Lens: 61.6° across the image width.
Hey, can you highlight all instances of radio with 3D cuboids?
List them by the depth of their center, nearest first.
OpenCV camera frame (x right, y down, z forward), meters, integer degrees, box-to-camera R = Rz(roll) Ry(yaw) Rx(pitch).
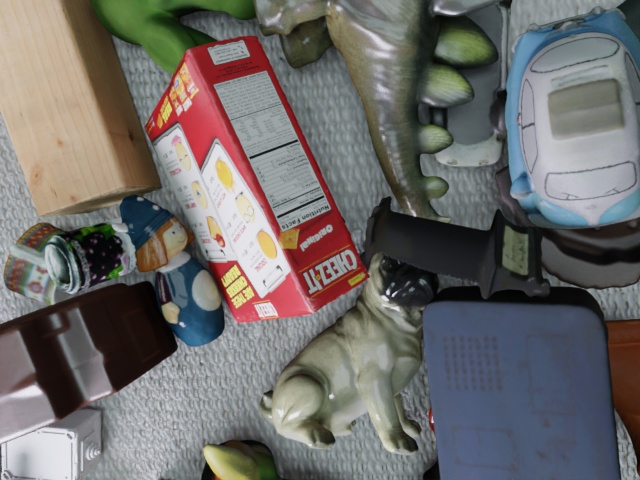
[{"bbox_3d":[0.161,0.151,0.425,0.131,0.073,0.229,-6,94,25],"label":"radio"}]

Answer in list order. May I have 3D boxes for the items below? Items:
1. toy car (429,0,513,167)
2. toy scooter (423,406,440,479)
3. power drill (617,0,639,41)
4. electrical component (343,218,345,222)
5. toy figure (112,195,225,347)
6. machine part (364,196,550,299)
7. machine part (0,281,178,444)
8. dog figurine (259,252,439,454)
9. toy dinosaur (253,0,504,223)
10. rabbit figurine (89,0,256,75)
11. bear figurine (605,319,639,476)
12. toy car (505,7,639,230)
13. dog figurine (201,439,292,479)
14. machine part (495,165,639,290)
[{"bbox_3d":[0.137,-0.169,0.493,0.074,0.056,0.201,0,95,13],"label":"toy car"},{"bbox_3d":[0.143,0.231,0.522,0.135,0.075,0.184,32,95,2],"label":"toy scooter"},{"bbox_3d":[0.334,-0.132,0.470,0.232,0.086,0.207,-42,83,15],"label":"power drill"},{"bbox_3d":[-0.001,-0.002,0.539,0.063,0.021,0.094,-42,90,8],"label":"electrical component"},{"bbox_3d":[-0.137,0.026,0.505,0.058,0.064,0.154,-22,111,-3],"label":"toy figure"},{"bbox_3d":[0.105,0.003,0.419,0.139,0.084,0.039,11,135,8],"label":"machine part"},{"bbox_3d":[-0.250,0.111,0.485,0.201,0.201,0.087,-24,91,8],"label":"machine part"},{"bbox_3d":[0.027,0.092,0.518,0.172,0.121,0.190,1,82,2],"label":"dog figurine"},{"bbox_3d":[0.050,-0.201,0.434,0.199,0.105,0.470,-3,105,15],"label":"toy dinosaur"},{"bbox_3d":[-0.132,-0.230,0.502,0.170,0.121,0.159,-18,100,25],"label":"rabbit figurine"},{"bbox_3d":[0.231,0.114,0.476,0.196,0.132,0.120,15,123,-2],"label":"bear figurine"},{"bbox_3d":[0.187,-0.083,0.378,0.109,0.103,0.161,-6,98,22],"label":"toy car"},{"bbox_3d":[-0.038,0.280,0.499,0.219,0.192,0.108,34,105,-14],"label":"dog figurine"},{"bbox_3d":[0.240,-0.050,0.446,0.180,0.056,0.179,4,100,22],"label":"machine part"}]
